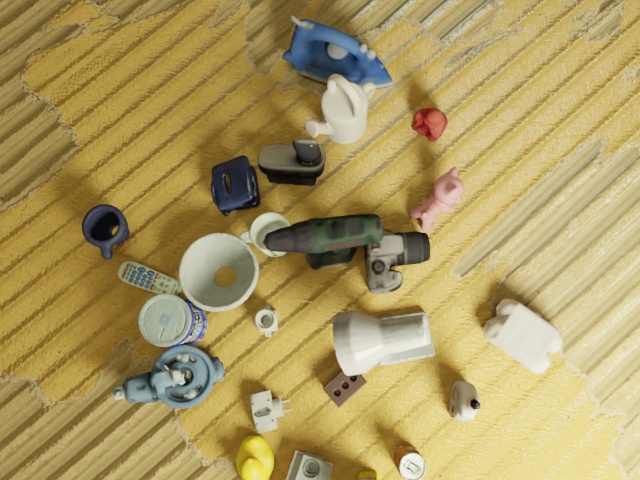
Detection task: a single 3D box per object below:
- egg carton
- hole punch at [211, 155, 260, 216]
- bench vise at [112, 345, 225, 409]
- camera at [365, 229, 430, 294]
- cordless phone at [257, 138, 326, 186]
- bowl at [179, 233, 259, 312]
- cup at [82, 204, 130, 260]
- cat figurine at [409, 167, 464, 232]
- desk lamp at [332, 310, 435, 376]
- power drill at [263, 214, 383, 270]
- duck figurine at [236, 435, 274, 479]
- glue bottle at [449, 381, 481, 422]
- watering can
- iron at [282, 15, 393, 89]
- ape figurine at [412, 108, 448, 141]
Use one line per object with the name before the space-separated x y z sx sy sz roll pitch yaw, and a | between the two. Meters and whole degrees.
egg carton | 0.414 0.194 1.170 0.150 0.069 0.107 34 82 8
hole punch | -0.188 -0.118 1.246 0.101 0.091 0.108 -11 78 0
bench vise | -0.300 0.283 1.102 0.207 0.220 0.121 -32 79 -4
camera | 0.161 0.034 1.196 0.136 0.101 0.143 -5 78 1
cordless phone | -0.063 -0.185 1.207 0.147 0.185 0.094 0 78 3
bowl | -0.209 0.072 1.216 0.167 0.075 0.167 0 78 2
cup | -0.447 -0.010 1.232 0.091 0.095 0.118 -10 78 0
cat figurine | 0.254 -0.088 1.209 0.128 0.118 0.067 -44 80 -7
desk lamp | 0.128 0.188 1.108 0.203 0.213 0.118 -10 78 0
power drill | 0.011 0.004 1.153 0.229 0.208 0.075 -12 78 0
duck figurine | -0.133 0.443 1.131 0.077 0.086 0.104 -4 78 2
glue bottle | 0.283 0.313 1.098 0.037 0.173 0.078 12 79 5
watering can | 0.048 -0.279 1.217 0.101 0.194 0.173 28 81 8
iron | 0.046 -0.422 1.273 0.258 0.141 0.119 20 80 6
ape figurine | 0.247 -0.261 1.258 0.076 0.092 0.078 -14 78 0
